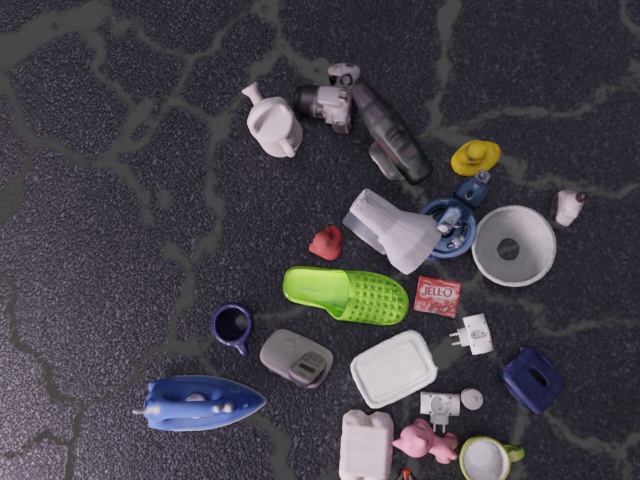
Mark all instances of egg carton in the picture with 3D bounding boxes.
[{"bbox_3d":[0.096,0.426,1.171,0.107,0.069,0.150,3,83,8],"label":"egg carton"}]

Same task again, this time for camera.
[{"bbox_3d":[0.014,-0.323,1.268,0.136,0.101,0.143,10,84,9],"label":"camera"}]

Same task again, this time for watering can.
[{"bbox_3d":[-0.108,-0.257,1.228,0.172,0.194,0.101,36,88,11],"label":"watering can"}]

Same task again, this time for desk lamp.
[{"bbox_3d":[0.138,-0.025,1.153,0.203,0.213,0.118,37,88,11],"label":"desk lamp"}]

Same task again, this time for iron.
[{"bbox_3d":[-0.250,0.344,1.192,0.258,0.141,0.119,-4,82,7],"label":"iron"}]

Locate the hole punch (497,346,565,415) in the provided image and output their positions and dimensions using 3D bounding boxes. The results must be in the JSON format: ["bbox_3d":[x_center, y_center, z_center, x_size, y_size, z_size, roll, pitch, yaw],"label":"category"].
[{"bbox_3d":[0.421,0.275,1.137,0.101,0.091,0.108,-42,79,1],"label":"hole punch"}]

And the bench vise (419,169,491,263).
[{"bbox_3d":[0.262,-0.061,1.139,0.121,0.220,0.207,17,85,10],"label":"bench vise"}]

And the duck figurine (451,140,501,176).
[{"bbox_3d":[0.333,-0.182,1.214,0.104,0.086,0.077,-17,80,5],"label":"duck figurine"}]

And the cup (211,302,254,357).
[{"bbox_3d":[-0.171,0.191,1.226,0.091,0.095,0.118,-26,80,4],"label":"cup"}]

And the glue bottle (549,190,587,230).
[{"bbox_3d":[0.495,-0.069,1.132,0.037,0.173,0.078,13,84,10],"label":"glue bottle"}]

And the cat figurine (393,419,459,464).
[{"bbox_3d":[0.211,0.404,1.134,0.127,0.118,0.067,21,86,10],"label":"cat figurine"}]

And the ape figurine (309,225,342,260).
[{"bbox_3d":[0.011,0.004,1.228,0.077,0.092,0.076,-21,80,5],"label":"ape figurine"}]

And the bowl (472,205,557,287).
[{"bbox_3d":[0.394,0.016,1.184,0.167,0.075,0.167,-1,82,8],"label":"bowl"}]

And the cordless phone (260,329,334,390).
[{"bbox_3d":[-0.056,0.245,1.157,0.147,0.185,0.094,22,86,10],"label":"cordless phone"}]

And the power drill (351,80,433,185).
[{"bbox_3d":[0.144,-0.204,1.180,0.075,0.208,0.229,-37,79,2],"label":"power drill"}]
